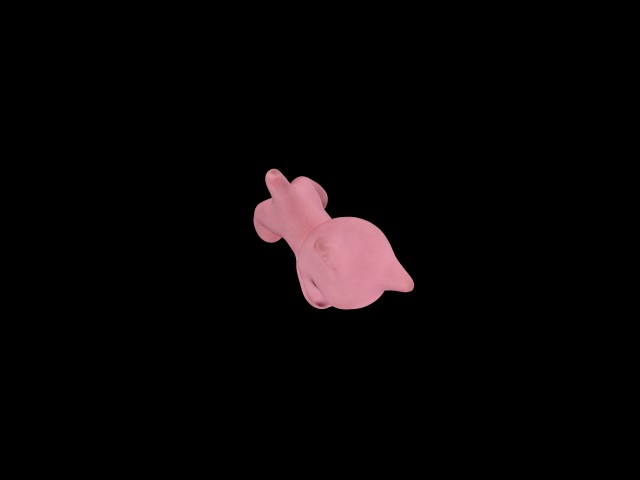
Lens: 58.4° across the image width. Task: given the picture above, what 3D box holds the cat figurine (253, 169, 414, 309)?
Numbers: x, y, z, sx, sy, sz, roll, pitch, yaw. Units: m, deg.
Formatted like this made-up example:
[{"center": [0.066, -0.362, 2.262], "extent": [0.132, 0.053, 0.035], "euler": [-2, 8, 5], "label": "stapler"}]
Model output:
[{"center": [0.004, 0.001, 0.400], "extent": [0.067, 0.118, 0.127], "euler": [-38, 81, -7], "label": "cat figurine"}]
